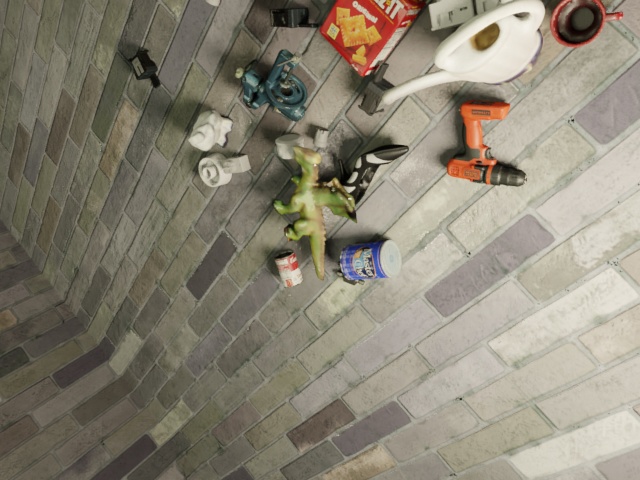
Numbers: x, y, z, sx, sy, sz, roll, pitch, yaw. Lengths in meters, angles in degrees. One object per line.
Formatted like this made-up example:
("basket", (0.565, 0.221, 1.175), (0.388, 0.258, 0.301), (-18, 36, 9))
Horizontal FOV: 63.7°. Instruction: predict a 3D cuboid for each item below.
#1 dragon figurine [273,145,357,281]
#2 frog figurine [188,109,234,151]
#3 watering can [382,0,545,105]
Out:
("dragon figurine", (0.004, -0.072, 1.434), (0.241, 0.124, 0.406), (-7, 111, 50))
("frog figurine", (-0.356, -0.330, 1.581), (0.135, 0.161, 0.123), (-32, 89, 41))
("watering can", (0.305, -0.367, 1.052), (0.343, 0.225, 0.105), (-28, 71, 45))
